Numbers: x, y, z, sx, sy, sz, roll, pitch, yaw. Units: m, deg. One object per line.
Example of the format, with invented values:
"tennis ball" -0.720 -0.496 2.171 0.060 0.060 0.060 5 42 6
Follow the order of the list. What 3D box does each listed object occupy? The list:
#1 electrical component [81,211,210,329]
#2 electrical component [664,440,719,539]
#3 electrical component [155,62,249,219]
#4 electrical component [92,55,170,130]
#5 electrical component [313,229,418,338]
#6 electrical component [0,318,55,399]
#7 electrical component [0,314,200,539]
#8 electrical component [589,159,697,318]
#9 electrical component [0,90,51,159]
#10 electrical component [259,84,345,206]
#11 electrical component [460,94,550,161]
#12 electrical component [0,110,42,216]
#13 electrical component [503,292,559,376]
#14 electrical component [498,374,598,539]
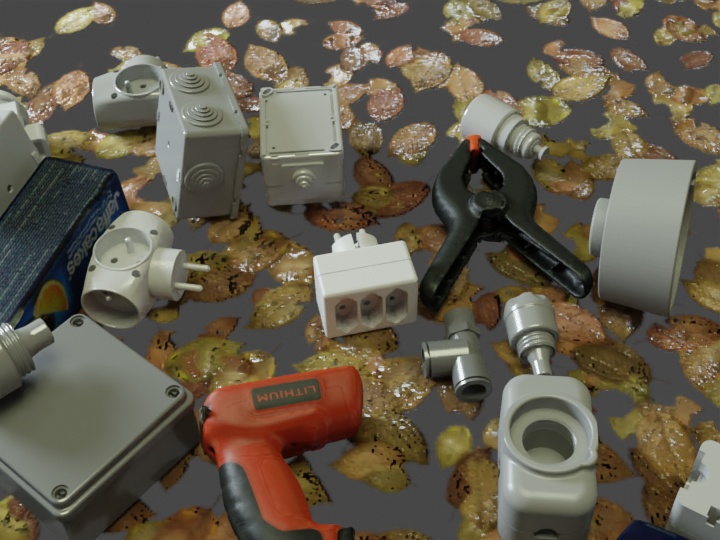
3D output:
"electrical component" -0.147 0.001 0.765 0.079 0.044 0.077 7 49 8
"electrical component" 0.225 0.148 0.612 0.089 0.055 0.050 24 53 22
"electrical component" -0.123 -0.097 0.817 0.048 0.099 0.099 -6 47 -21
"electrical component" -0.181 -0.154 0.905 0.077 0.044 0.079 -5 48 -2
"electrical component" 0.000 0.000 0.759 0.066 0.047 0.076 -10 49 -7
"electrical component" -0.215 0.052 0.645 0.062 0.043 0.043 -33 55 -25
"electrical component" -0.175 0.098 0.671 0.109 0.056 0.109 31 56 26
"electrical component" 0.191 -0.025 0.738 0.060 0.108 0.108 10 49 19
"electrical component" -0.291 -0.106 0.859 0.078 0.058 0.057 -15 52 -11
"electrical component" -0.044 -0.090 0.831 0.062 0.061 0.096 -4 48 -2
"electrical component" 0.116 -0.110 0.858 0.078 0.040 0.040 34 58 28
"electrical component" -0.275 -0.060 0.790 0.048 0.099 0.099 4 47 23
"electrical component" 0.117 0.047 0.721 0.035 0.035 0.061 -5 51 -3
"electrical component" 0.112 0.112 0.646 0.054 0.059 0.095 3 48 5
